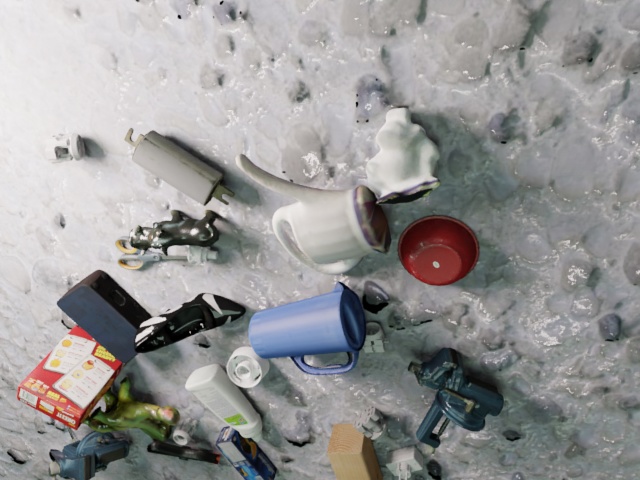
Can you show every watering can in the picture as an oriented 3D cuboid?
[{"bbox_3d":[0.003,-0.049,0.977,0.223,0.106,0.341,-14,133,22],"label":"watering can"}]

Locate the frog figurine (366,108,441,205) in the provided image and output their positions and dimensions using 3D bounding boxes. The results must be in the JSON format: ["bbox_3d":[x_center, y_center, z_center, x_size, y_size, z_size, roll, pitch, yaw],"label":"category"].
[{"bbox_3d":[0.144,-0.149,0.926,0.136,0.122,0.161,-20,76,32],"label":"frog figurine"}]

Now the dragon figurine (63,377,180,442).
[{"bbox_3d":[-0.537,0.517,1.447,0.405,0.125,0.240,-31,116,36],"label":"dragon figurine"}]
